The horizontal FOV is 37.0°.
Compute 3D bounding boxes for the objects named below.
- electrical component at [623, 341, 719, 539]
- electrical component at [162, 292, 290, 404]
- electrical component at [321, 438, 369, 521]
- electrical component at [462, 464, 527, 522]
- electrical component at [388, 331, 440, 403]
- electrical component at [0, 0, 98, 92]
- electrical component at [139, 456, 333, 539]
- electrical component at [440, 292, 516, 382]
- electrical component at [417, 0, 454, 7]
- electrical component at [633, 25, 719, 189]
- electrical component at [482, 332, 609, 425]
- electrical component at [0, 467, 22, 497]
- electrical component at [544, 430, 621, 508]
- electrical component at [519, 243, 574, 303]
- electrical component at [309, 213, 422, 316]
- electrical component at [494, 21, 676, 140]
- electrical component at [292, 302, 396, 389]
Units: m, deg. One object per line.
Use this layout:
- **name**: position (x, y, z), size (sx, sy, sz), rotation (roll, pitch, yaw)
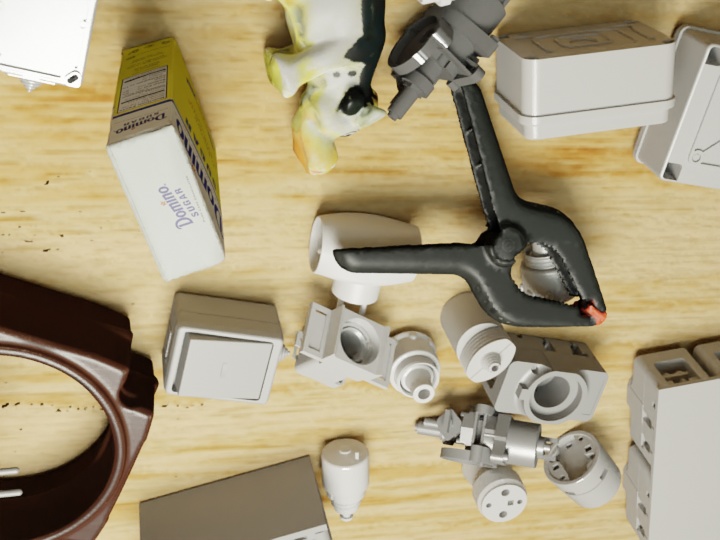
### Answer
- **electrical component**: position (0.298, 0.157, 0.959), size (0.105, 0.060, 0.186), rotation (-9, 119, -7)
- **electrical component**: position (-0.099, 0.063, 0.821), size (0.096, 0.061, 0.061), rotation (8, 116, -17)
- **electrical component**: position (-0.012, 0.180, 0.915), size (0.040, 0.040, 0.078), rotation (-6, 119, -9)
- **electrical component**: position (0.117, 0.186, 0.938), size (0.045, 0.055, 0.045), rotation (-5, 119, -10)
- **electrical component**: position (0.044, 0.082, 0.862), size (0.048, 0.062, 0.048), rotation (-5, 119, -10)
- **electrical component**: position (-0.200, -0.161, 0.678), size (0.062, 0.061, 0.096), rotation (10, 115, -18)
- **electrical component**: position (-0.101, 0.224, 0.890), size (0.150, 0.089, 0.061), rotation (-15, 120, -4)
- **electrical component**: position (0.094, 0.056, 0.848), size (0.043, 0.081, 0.043), rotation (-5, 119, -10)
- **electrical component**: position (0.051, -0.233, 0.685), size (0.057, 0.078, 0.113), rotation (-15, 120, -7)
- **electrical component**: position (0.278, -0.118, 0.809), size (0.109, 0.056, 0.108), rotation (7, 116, -16)
- **electrical component**: position (0.153, 0.091, 0.894), size (0.089, 0.055, 0.050), rotation (8, 116, -17)
- **electrical component**: position (-0.270, 0.148, 0.736), size (0.074, 0.052, 0.138), rotation (-4, 118, -11)
- **electrical component**: position (0.199, 0.178, 0.953), size (0.055, 0.055, 0.047), rotation (-38, 123, 9)
- **electrical component**: position (0.148, -0.005, 0.849), size (0.048, 0.048, 0.062), rotation (-14, 113, -5)
- **electrical component**: position (0.000, 0.000, 0.819), size (0.077, 0.043, 0.079), rotation (5, 117, -16)
- **electrical component**: position (0.158, -0.135, 0.761), size (0.113, 0.078, 0.057), rotation (-8, 116, -8)
- **electrical component**: position (-0.015, 0.062, 0.835), size (0.081, 0.042, 0.064), rotation (27, 149, -26)
